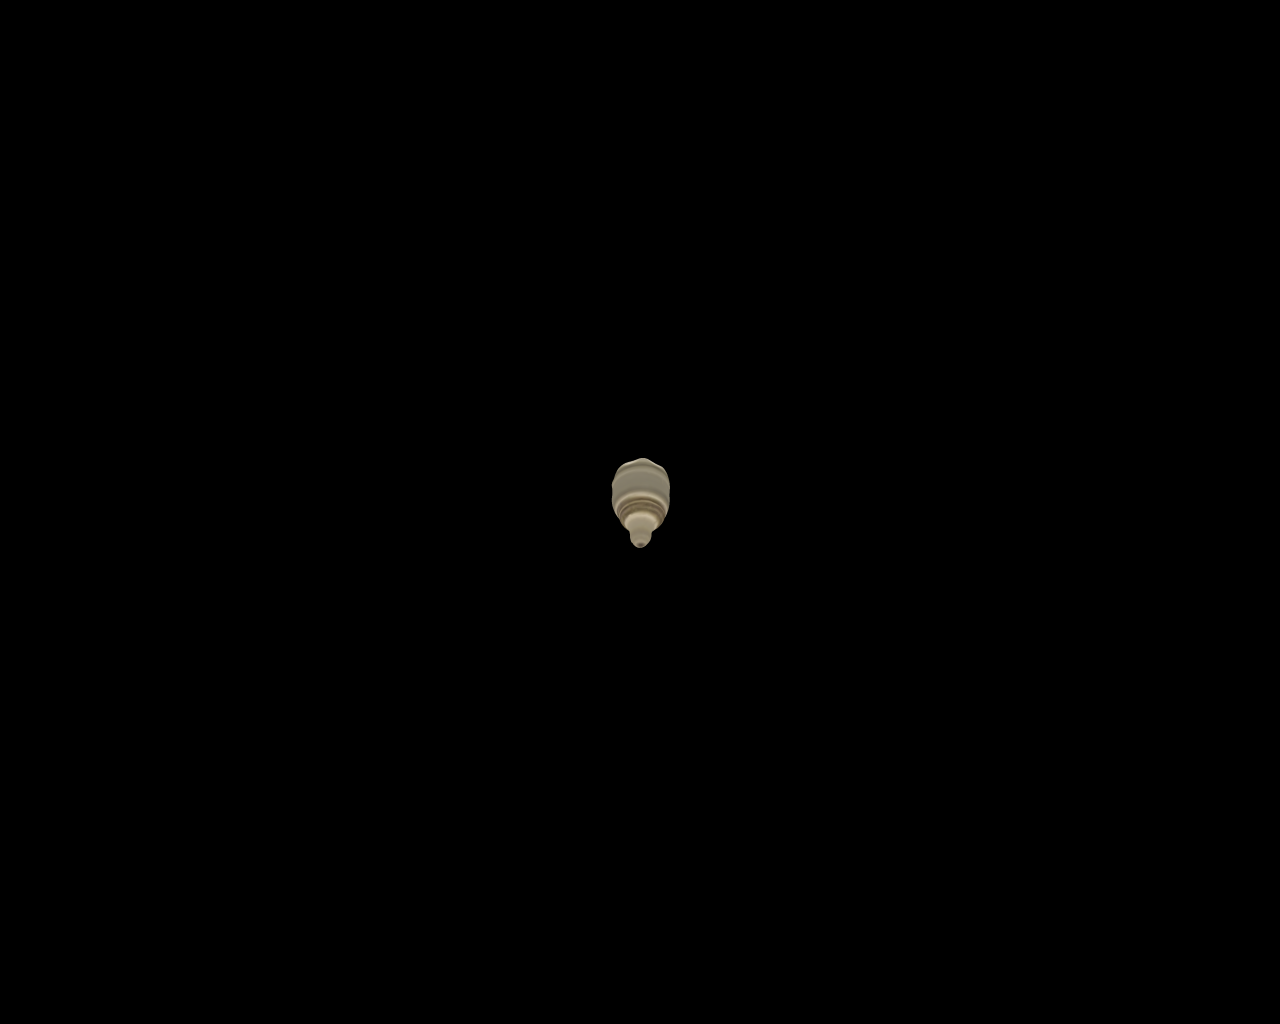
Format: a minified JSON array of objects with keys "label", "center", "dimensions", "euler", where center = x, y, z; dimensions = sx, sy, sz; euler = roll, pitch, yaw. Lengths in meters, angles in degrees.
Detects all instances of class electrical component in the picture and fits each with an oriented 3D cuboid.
[{"label":"electrical component","center":[0.001,-0.003,0.650],"dimensions":[0.035,0.061,0.035],"euler":[0,-43,0]}]
